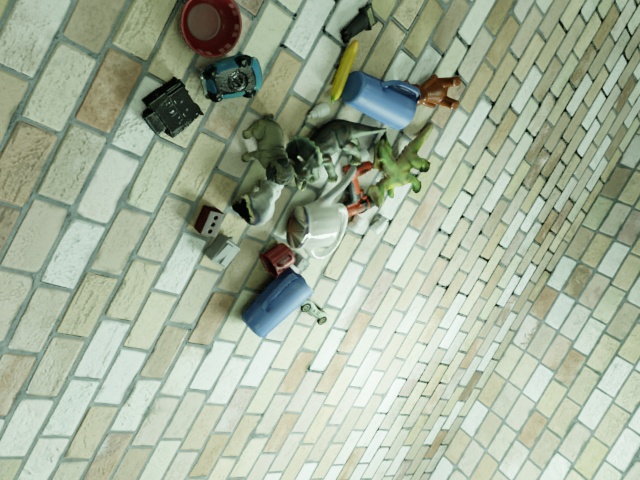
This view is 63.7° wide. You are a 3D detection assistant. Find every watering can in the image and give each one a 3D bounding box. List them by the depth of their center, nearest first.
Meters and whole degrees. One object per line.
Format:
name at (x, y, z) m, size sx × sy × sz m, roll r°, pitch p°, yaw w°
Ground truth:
watering can at (0.005, -0.086, 1.711) m, size 0.225 × 0.105 × 0.342 m, roll -5°, pitch 118°, yaw -36°

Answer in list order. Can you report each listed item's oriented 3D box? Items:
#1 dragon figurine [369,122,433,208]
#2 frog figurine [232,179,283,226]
dragon figurine at (0.276, -0.289, 1.809) m, size 0.239 × 0.122 × 0.414 m, roll 35°, pitch 72°, yaw -48°
frog figurine at (-0.167, -0.117, 1.557) m, size 0.161 × 0.124 × 0.134 m, roll -29°, pitch 162°, yaw -34°
